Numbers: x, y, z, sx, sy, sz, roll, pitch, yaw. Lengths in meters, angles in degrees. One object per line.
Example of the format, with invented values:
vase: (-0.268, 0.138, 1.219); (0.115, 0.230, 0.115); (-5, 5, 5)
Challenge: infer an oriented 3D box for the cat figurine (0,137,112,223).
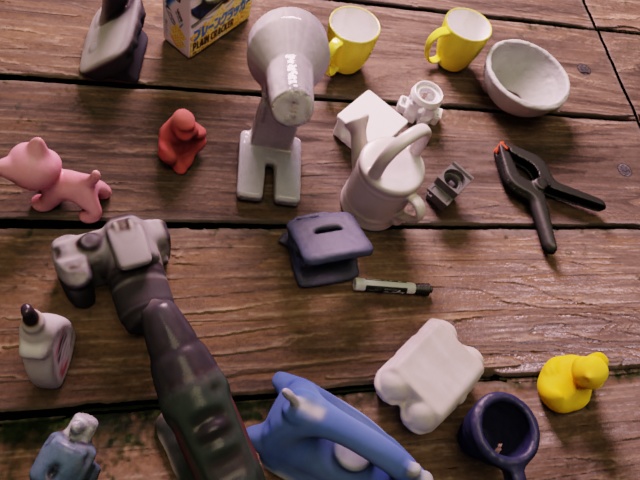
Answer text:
cat figurine: (-0.346, -0.085, 0.746); (0.128, 0.117, 0.067); (11, 61, -9)

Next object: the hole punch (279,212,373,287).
hole punch: (0.007, 0.003, 0.810); (0.109, 0.091, 0.101); (-10, 66, -19)

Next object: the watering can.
watering can: (0.094, -0.105, 0.830); (0.173, 0.194, 0.101); (34, 60, 4)

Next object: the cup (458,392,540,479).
cup: (0.221, 0.262, 0.730); (0.092, 0.095, 0.117); (-4, 64, -16)

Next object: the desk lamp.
desk lamp: (-0.053, -0.190, 0.823); (0.118, 0.213, 0.203); (5, 62, -12)

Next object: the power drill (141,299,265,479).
power drill: (-0.130, 0.193, 0.607); (0.076, 0.208, 0.229); (-24, 71, -24)

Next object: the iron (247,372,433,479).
iron: (0.046, 0.245, 0.665); (0.258, 0.141, 0.119); (28, 60, 1)

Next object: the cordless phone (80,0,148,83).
cordless phone: (-0.310, -0.340, 0.849); (0.094, 0.185, 0.147); (4, 62, -12)

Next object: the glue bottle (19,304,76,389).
glue bottle: (-0.303, 0.107, 0.626); (0.037, 0.173, 0.078); (6, 62, -11)

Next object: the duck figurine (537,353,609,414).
duck figurine: (0.364, 0.195, 0.808); (0.105, 0.086, 0.077); (-31, 74, -26)

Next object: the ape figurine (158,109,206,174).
ape figurine: (-0.202, -0.153, 0.835); (0.078, 0.092, 0.076); (-21, 70, -23)

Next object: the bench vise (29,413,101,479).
bench vise: (-0.287, 0.256, 0.526); (0.121, 0.219, 0.207); (9, 61, -10)

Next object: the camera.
camera: (-0.246, 0.047, 0.714); (0.143, 0.100, 0.136); (-17, 69, -22)

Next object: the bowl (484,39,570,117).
bowl: (0.371, -0.287, 1.067); (0.167, 0.074, 0.167); (6, 62, -12)

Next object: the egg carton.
egg carton: (0.148, 0.181, 0.767); (0.107, 0.069, 0.150); (45, 61, 10)
